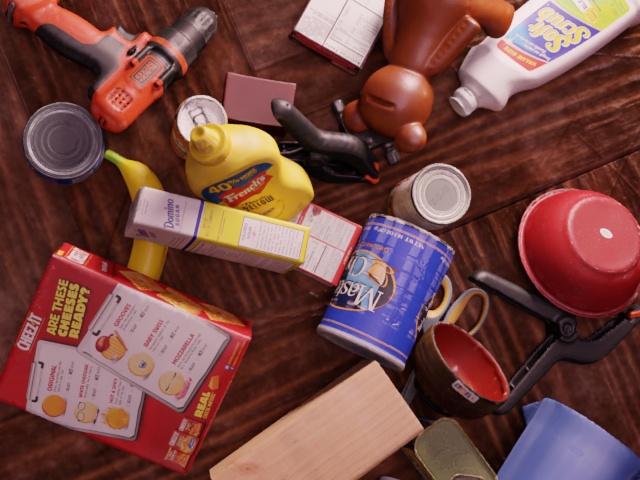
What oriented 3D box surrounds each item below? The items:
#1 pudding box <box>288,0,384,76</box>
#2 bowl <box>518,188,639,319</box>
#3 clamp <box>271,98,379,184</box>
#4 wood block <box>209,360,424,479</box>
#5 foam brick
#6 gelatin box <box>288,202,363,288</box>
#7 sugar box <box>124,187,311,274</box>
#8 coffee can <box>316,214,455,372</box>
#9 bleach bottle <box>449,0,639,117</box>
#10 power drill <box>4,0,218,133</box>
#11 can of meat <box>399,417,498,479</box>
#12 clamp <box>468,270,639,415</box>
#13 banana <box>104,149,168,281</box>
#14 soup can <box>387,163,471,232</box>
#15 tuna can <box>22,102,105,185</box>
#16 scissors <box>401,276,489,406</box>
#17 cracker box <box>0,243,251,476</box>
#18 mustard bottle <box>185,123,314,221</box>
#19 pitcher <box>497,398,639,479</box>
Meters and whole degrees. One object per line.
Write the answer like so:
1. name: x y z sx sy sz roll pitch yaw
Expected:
1. pudding box: 0.029 -0.256 1.208 0.090 0.039 0.113 30 82 -8
2. bowl: 0.307 0.004 1.201 0.162 0.055 0.162 7 65 -15
3. clamp: -0.005 -0.102 1.147 0.171 0.120 0.039 10 68 -19
4. wood block: -0.005 0.220 1.118 0.206 0.091 0.090 -35 90 -9
5. foam brick: -0.070 -0.148 1.171 0.078 0.051 0.053 9 83 -9
6. gelatin box: -0.008 0.001 1.178 0.089 0.030 0.073 26 81 -5
7. sugar box: -0.107 -0.009 1.092 0.176 0.093 0.048 16 78 -13
8. coffee can: 0.071 0.057 1.150 0.102 0.103 0.140 27 80 -7
9. bleach bottle: 0.257 -0.223 1.235 0.250 0.068 0.102 -40 90 -10
10. power drill: -0.225 -0.230 1.141 0.187 0.057 0.184 40 64 -1
11. can of meat: 0.135 0.241 1.152 0.057 0.084 0.102 -37 91 -13
12. clamp: 0.267 0.092 1.214 0.209 0.036 0.164 -17 95 -14
13. banana: -0.195 0.001 1.143 0.070 0.037 0.198 -2 83 9
14. soup can: 0.118 -0.043 1.169 0.068 0.102 0.068 1 84 -11
15. tuna can: -0.273 -0.103 1.137 0.086 0.034 0.086 1 84 -11
16. scissors: 0.108 0.119 1.194 0.201 0.016 0.096 -45 96 -13
17. cracker box: -0.198 0.121 1.092 0.213 0.072 0.164 24 99 -7
18. mustard bottle: -0.082 -0.070 1.084 0.096 0.191 0.058 -22 65 13
19. pitcher: 0.239 0.306 1.139 0.145 0.149 0.243 38 82 -11
